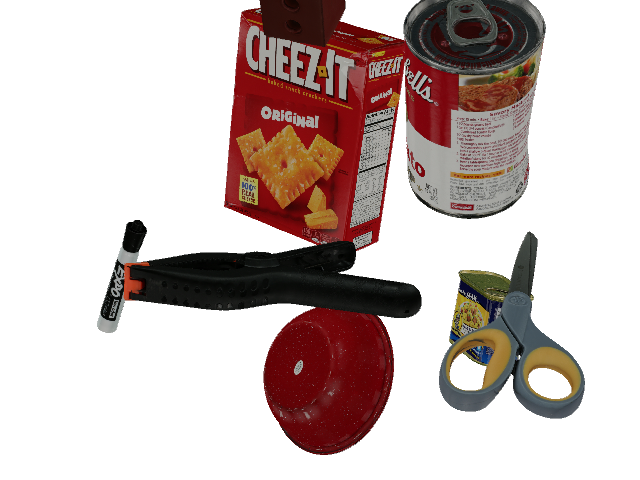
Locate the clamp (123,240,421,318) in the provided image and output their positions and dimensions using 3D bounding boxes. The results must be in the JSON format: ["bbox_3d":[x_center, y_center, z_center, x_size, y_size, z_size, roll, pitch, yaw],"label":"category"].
[{"bbox_3d":[-0.038,0.031,0.794,0.209,0.036,0.165,-2,12,-23],"label":"clamp"}]

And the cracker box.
[{"bbox_3d":[-0.011,-0.112,1.074,0.164,0.214,0.071,23,29,32],"label":"cracker box"}]

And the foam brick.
[{"bbox_3d":[-0.014,-0.194,0.804,0.053,0.051,0.078,13,-35,14],"label":"foam brick"}]

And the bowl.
[{"bbox_3d":[-0.006,0.132,1.075,0.162,0.162,0.055,0,-16,43],"label":"bowl"}]

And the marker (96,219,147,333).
[{"bbox_3d":[-0.180,0.033,0.969,0.020,0.121,0.020,17,30,-10],"label":"marker"}]

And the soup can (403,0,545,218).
[{"bbox_3d":[0.078,-0.069,0.550,0.068,0.068,0.102,0,-42,6],"label":"soup can"}]

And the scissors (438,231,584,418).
[{"bbox_3d":[0.145,0.054,0.702,0.096,0.016,0.201,19,37,24],"label":"scissors"}]

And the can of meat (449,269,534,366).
[{"bbox_3d":[0.188,0.088,1.194,0.057,0.084,0.102,4,14,-19],"label":"can of meat"}]
